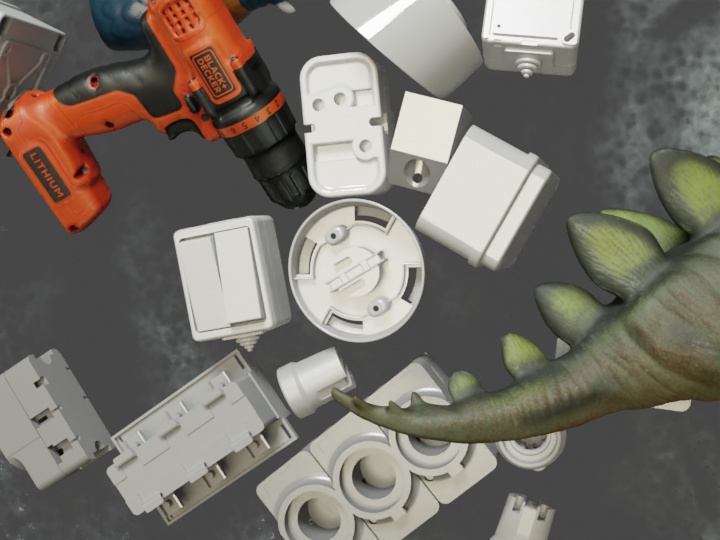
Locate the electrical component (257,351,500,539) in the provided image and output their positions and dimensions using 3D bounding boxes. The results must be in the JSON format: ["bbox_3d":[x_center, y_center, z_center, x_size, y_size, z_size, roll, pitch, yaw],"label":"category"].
[{"bbox_3d":[0.014,0.141,0.758,0.150,0.062,0.089,-39,86,10],"label":"electrical component"}]

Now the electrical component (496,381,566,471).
[{"bbox_3d":[0.117,0.109,0.740,0.048,0.055,0.066,-10,91,11],"label":"electrical component"}]

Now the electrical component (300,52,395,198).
[{"bbox_3d":[-0.006,-0.099,0.750,0.054,0.059,0.095,-4,92,11],"label":"electrical component"}]

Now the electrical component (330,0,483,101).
[{"bbox_3d":[0.034,-0.159,0.720,0.064,0.099,0.099,-38,86,4],"label":"electrical component"}]

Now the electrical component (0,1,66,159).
[{"bbox_3d":[-0.275,-0.140,0.775,0.056,0.109,0.108,27,98,6],"label":"electrical component"}]

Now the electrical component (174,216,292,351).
[{"bbox_3d":[-0.090,0.012,0.771,0.062,0.061,0.096,-10,91,11],"label":"electrical component"}]

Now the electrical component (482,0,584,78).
[{"bbox_3d":[0.116,-0.169,0.713,0.062,0.061,0.096,7,80,10],"label":"electrical component"}]

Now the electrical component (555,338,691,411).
[{"bbox_3d":[0.177,0.062,0.726,0.089,0.056,0.050,7,94,10],"label":"electrical component"}]

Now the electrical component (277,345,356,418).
[{"bbox_3d":[-0.031,0.079,0.775,0.046,0.040,0.040,-26,88,5],"label":"electrical component"}]

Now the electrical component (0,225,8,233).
[{"bbox_3d":[-0.319,-0.036,0.823,0.081,0.042,0.063,-13,87,11],"label":"electrical component"}]

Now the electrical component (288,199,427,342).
[{"bbox_3d":[0.000,0.000,0.752,0.099,0.064,0.099,1,93,11],"label":"electrical component"}]

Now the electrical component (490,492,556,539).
[{"bbox_3d":[0.114,0.184,0.754,0.040,0.040,0.046,17,90,9],"label":"electrical component"}]

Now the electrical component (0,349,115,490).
[{"bbox_3d":[-0.238,0.114,0.811,0.056,0.050,0.089,-33,87,11],"label":"electrical component"}]

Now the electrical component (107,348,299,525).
[{"bbox_3d":[-0.118,0.124,0.782,0.121,0.063,0.078,-35,86,11],"label":"electrical component"}]

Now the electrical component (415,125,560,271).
[{"bbox_3d":[0.087,-0.045,0.708,0.057,0.113,0.078,31,98,11],"label":"electrical component"}]
